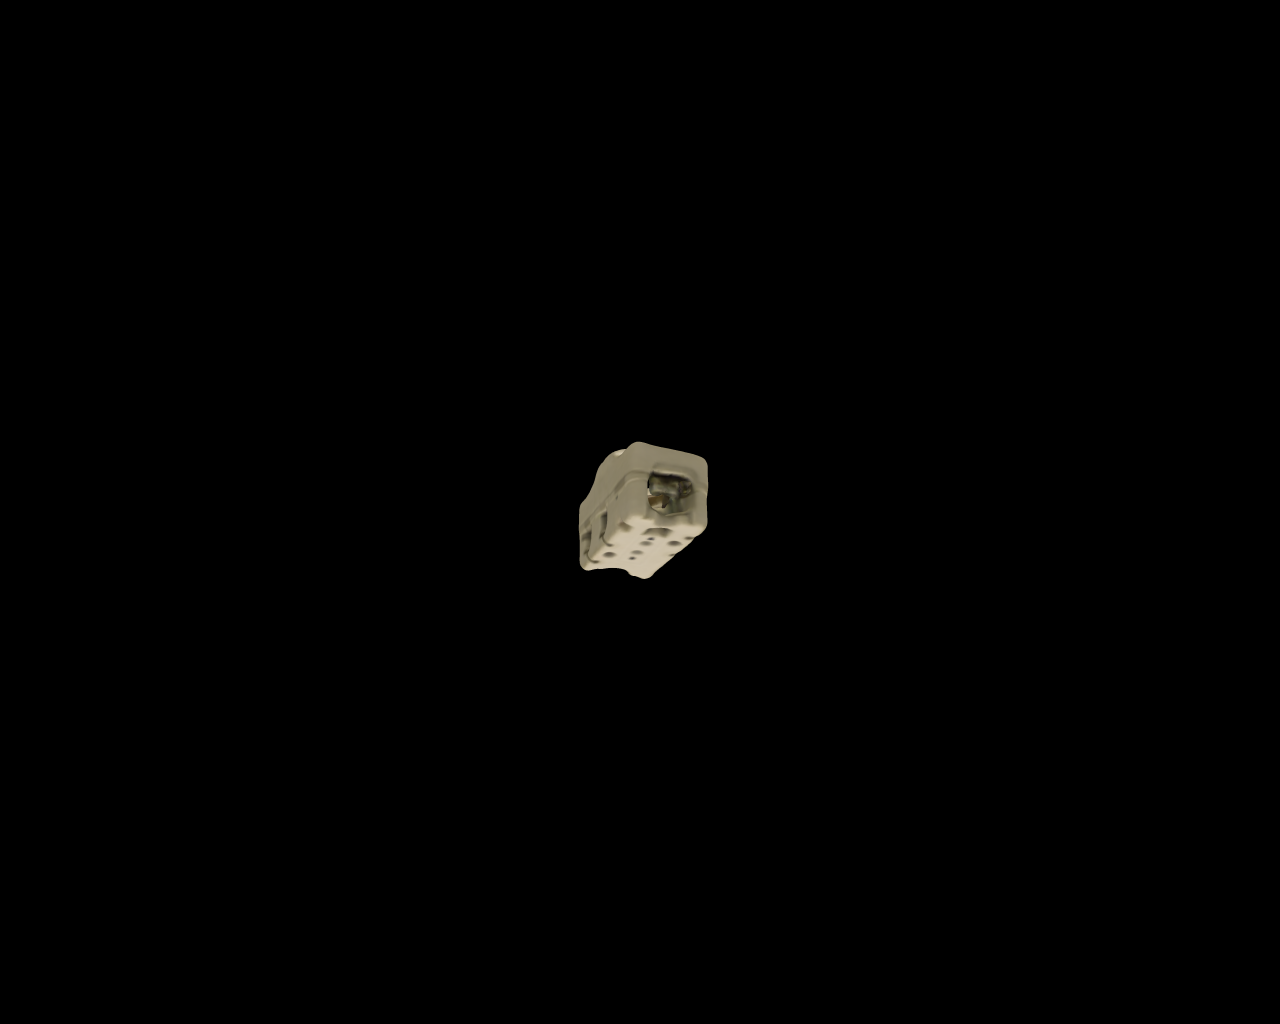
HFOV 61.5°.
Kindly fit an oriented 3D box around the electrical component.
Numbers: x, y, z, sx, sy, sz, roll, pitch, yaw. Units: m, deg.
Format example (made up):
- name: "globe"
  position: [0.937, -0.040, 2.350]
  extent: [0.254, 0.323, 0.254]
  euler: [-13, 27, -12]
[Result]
- name: "electrical component"
  position: [0.001, -0.003, 0.650]
  extent: [0.050, 0.056, 0.089]
  euler: [11, -29, -21]
